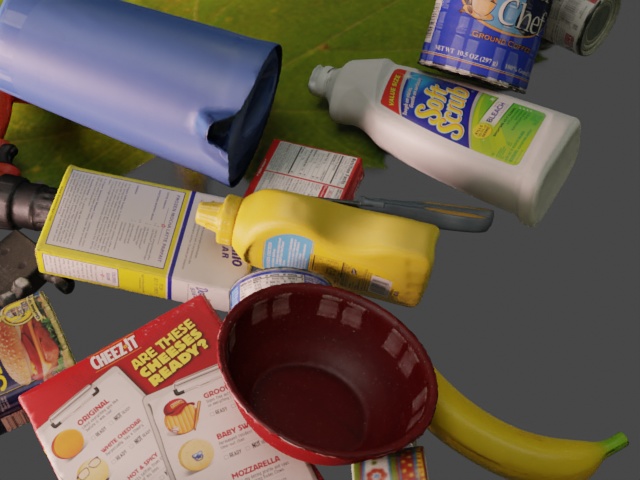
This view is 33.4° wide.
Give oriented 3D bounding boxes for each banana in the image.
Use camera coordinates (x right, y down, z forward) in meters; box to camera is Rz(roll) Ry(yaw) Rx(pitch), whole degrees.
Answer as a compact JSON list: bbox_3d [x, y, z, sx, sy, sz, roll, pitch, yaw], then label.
[{"bbox_3d":[0.126,0.138,0.804,0.198,0.037,0.069,23,44,20],"label":"banana"}]

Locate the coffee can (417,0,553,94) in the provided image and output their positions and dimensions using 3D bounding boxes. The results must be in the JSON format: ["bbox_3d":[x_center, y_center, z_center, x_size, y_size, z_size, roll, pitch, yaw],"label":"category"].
[{"bbox_3d":[0.156,-0.212,0.956,0.103,0.102,0.140,19,99,19],"label":"coffee can"}]

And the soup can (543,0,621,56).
[{"bbox_3d":[0.225,-0.227,1.016,0.102,0.068,0.068,35,67,26],"label":"soup can"}]

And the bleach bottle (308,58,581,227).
[{"bbox_3d":[0.097,-0.101,0.954,0.251,0.068,0.102,23,60,24],"label":"bleach bottle"}]

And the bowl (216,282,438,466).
[{"bbox_3d":[0.000,0.105,0.762,0.162,0.055,0.162,12,40,-11],"label":"bowl"}]

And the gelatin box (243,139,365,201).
[{"bbox_3d":[-0.013,-0.047,0.952,0.089,0.030,0.073,14,58,17],"label":"gelatin box"}]

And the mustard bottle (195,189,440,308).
[{"bbox_3d":[-0.006,0.001,0.856,0.191,0.096,0.058,14,66,2],"label":"mustard bottle"}]

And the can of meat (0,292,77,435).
[{"bbox_3d":[-0.245,0.100,0.866,0.083,0.057,0.102,-23,57,-15],"label":"can of meat"}]

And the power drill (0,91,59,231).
[{"bbox_3d":[-0.288,-0.093,1.005,0.184,0.057,0.187,10,57,11],"label":"power drill"}]

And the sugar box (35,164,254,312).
[{"bbox_3d":[-0.141,-0.001,0.908,0.176,0.048,0.093,14,58,-2],"label":"sugar box"}]

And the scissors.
[{"bbox_3d":[0.052,-0.025,0.880,0.201,0.096,0.016,4,99,-12],"label":"scissors"}]

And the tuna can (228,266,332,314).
[{"bbox_3d":[-0.030,0.058,0.848,0.086,0.086,0.034,-5,56,4],"label":"tuna can"}]

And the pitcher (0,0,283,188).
[{"bbox_3d":[-0.161,-0.150,0.958,0.243,0.149,0.145,20,69,5],"label":"pitcher"}]

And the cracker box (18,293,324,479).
[{"bbox_3d":[-0.102,0.168,0.793,0.164,0.072,0.214,-29,56,-13],"label":"cracker box"}]
